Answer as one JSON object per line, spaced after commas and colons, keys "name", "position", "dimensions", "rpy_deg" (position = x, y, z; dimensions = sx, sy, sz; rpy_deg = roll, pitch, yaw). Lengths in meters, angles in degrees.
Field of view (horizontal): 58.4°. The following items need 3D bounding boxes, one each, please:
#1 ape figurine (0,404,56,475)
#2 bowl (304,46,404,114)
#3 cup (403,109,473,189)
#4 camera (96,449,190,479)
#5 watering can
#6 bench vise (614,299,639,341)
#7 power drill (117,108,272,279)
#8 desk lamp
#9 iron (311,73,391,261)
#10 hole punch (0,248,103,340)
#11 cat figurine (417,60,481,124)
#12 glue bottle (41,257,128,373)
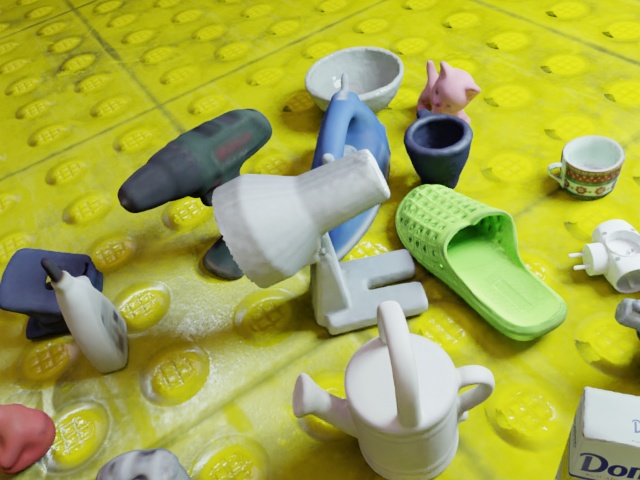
{"name": "ape figurine", "position": [-0.335, 0.203, 0.612], "dimensions": [0.076, 0.092, 0.077], "rpy_deg": [-15, 45, -1]}
{"name": "bowl", "position": [0.060, -0.254, 0.969], "dimensions": [0.167, 0.075, 0.167], "rpy_deg": [-7, 46, 7]}
{"name": "cup", "position": [0.161, -0.121, 0.804], "dimensions": [0.091, 0.095, 0.117], "rpy_deg": [-16, 45, -2]}
{"name": "camera", "position": [-0.198, 0.267, 0.512], "dimensions": [0.136, 0.101, 0.143], "rpy_deg": [-8, 46, 6]}
{"name": "watering can", "position": [0.065, 0.136, 0.510], "dimensions": [0.173, 0.194, 0.100], "rpy_deg": [-26, 46, -11]}
{"name": "bench vise", "position": [0.374, 0.073, 0.479], "dimensions": [0.207, 0.220, 0.121], "rpy_deg": [-6, 46, 8]}
{"name": "power drill", "position": [-0.133, -0.052, 0.727], "dimensions": [0.075, 0.209, 0.230], "rpy_deg": [18, 53, 28]}
{"name": "desk lamp", "position": [0.006, 0.002, 0.638], "dimensions": [0.203, 0.214, 0.117], "rpy_deg": [-14, 45, 0]}
{"name": "iron", "position": [0.028, -0.107, 0.789], "dimensions": [0.118, 0.142, 0.258], "rpy_deg": [0, 47, 13]}
{"name": "hole punch", "position": [-0.349, 0.061, 0.752], "dimensions": [0.101, 0.091, 0.108], "rpy_deg": [-12, 45, 2]}
{"name": "cat figurine", "position": [0.196, -0.232, 0.886], "dimensions": [0.067, 0.118, 0.127], "rpy_deg": [-20, 46, -5]}
{"name": "glue bottle", "position": [-0.272, 0.079, 0.659], "dimensions": [0.037, 0.173, 0.078], "rpy_deg": [-17, 45, -2]}
